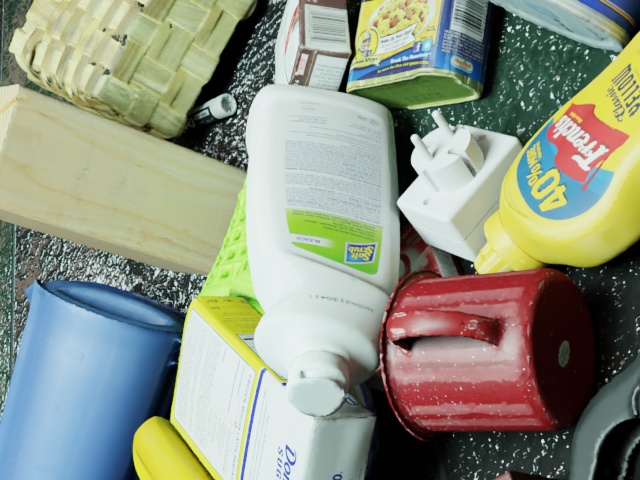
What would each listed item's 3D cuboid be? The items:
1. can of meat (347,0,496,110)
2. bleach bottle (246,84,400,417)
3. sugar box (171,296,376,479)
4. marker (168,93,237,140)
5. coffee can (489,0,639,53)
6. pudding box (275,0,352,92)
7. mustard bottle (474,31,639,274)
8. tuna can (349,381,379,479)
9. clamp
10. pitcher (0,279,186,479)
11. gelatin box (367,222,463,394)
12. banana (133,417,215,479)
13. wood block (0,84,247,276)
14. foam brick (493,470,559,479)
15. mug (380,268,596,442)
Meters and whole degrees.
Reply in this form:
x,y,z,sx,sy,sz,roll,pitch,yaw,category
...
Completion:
x,y,z,sx,sy,sz,roll,pitch,yaw,category
0.066,-0.134,0.696,0.102,0.057,0.084,-1,76,52,can of meat
-0.004,0.001,0.626,0.250,0.102,0.068,-85,4,-52,bleach bottle
-0.034,0.106,0.631,0.176,0.048,0.093,34,118,54,sugar box
-0.116,-0.105,0.943,0.121,0.020,0.020,-14,64,48,marker
0.150,-0.187,0.576,0.103,0.102,0.140,36,104,52,coffee can
-0.007,-0.137,0.764,0.090,0.039,0.113,108,167,-46,pudding box
0.150,-0.042,0.549,0.192,0.058,0.096,-47,31,30,mustard bottle
0.003,0.111,0.660,0.086,0.033,0.086,171,90,-67,tuna can
0.165,0.069,0.502,0.172,0.039,0.120,-54,30,19,clamp
-0.183,0.161,0.836,0.149,0.144,0.243,27,100,65,pitcher
0.050,0.042,0.662,0.089,0.030,0.073,-44,44,31,gelatin box
-0.084,0.155,0.687,0.037,0.069,0.198,-57,23,-1,banana
-0.165,-0.040,0.822,0.091,0.205,0.090,5,78,53,wood block
0.104,0.161,0.525,0.051,0.052,0.078,-45,45,30,foam brick
0.083,0.054,0.545,0.082,0.117,0.093,-8,66,38,mug
